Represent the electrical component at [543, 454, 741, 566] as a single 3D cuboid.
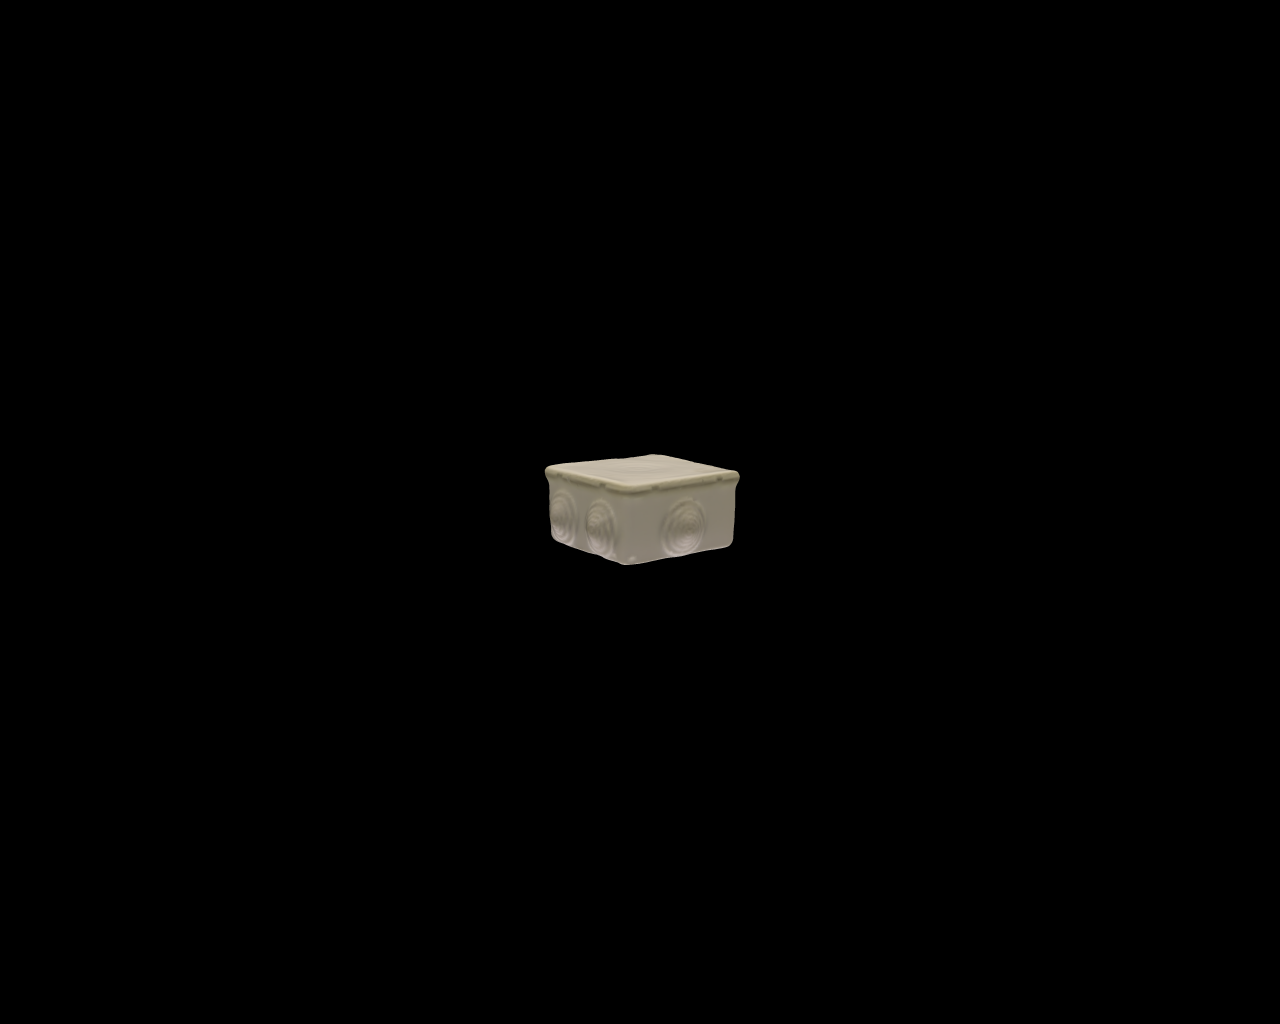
[{"bbox_3d":[0.001,-0.003,0.650,0.100,0.048,0.100,-8,14,-35],"label":"electrical component"}]
